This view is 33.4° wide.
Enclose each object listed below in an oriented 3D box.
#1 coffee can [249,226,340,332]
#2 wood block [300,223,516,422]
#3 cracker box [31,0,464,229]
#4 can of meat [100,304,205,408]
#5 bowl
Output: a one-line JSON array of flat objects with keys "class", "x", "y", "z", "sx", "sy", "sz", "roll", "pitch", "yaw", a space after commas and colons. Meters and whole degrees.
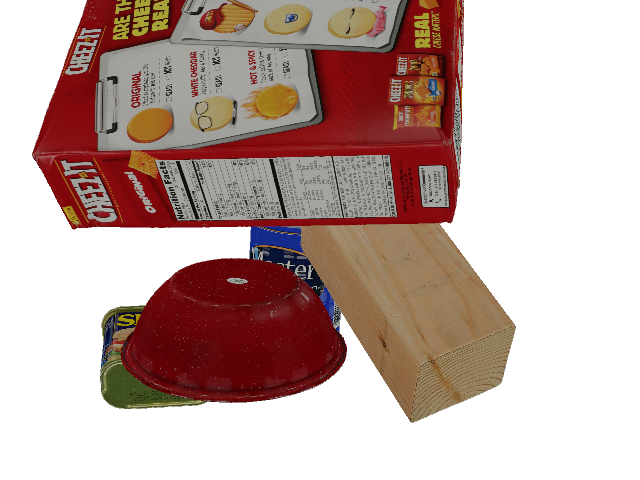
[{"class": "coffee can", "x": -0.026, "y": 0.036, "z": 1.123, "sx": 0.103, "sy": 0.140, "sz": 0.103, "roll": 4, "pitch": 15, "yaw": -1}, {"class": "wood block", "x": 0.067, "y": 0.037, "z": 0.907, "sx": 0.090, "sy": 0.206, "sz": 0.091, "roll": -20, "pitch": -36, "yaw": -17}, {"class": "cracker box", "x": -0.029, "y": -0.086, "z": 0.592, "sx": 0.214, "sy": 0.164, "sz": 0.072, "roll": -1, "pitch": -40, "yaw": 10}, {"class": "can of meat", "x": -0.141, "y": 0.101, "z": 0.932, "sx": 0.102, "sy": 0.057, "sz": 0.084, "roll": -3, "pitch": 28, "yaw": -6}, {"class": "bowl", "x": -0.060, "y": 0.053, "z": 0.755, "sx": 0.162, "sy": 0.055, "sz": 0.162, "roll": 1, "pitch": 19, "yaw": -1}]
